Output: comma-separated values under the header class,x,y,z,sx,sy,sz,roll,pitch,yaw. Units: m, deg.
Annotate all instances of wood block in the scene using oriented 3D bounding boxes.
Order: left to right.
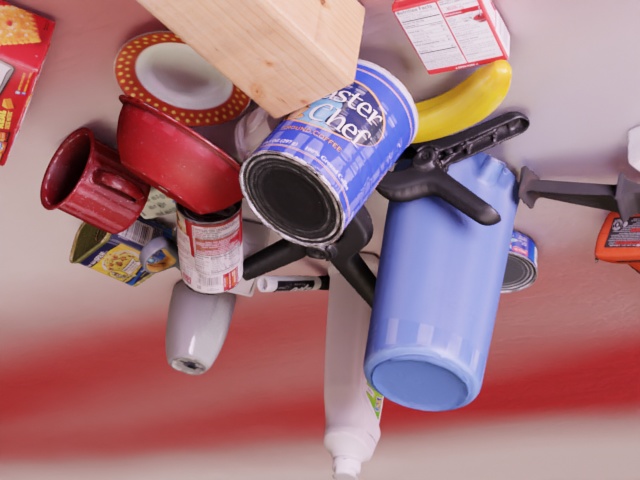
class,x,y,z,sx,sy,sz,roll,pitch,yaw
wood block,-0.065,-0.200,0.845,0.090,0.090,0.205,-19,137,36

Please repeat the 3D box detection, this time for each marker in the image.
class,x,y,z,sx,sy,sz,roll,pitch,yaw
marker,-0.025,0.050,1.238,0.020,0.020,0.120,-22,165,39

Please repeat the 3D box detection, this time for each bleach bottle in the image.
class,x,y,z,sx,sy,sz,roll,pitch,yaw
bleach bottle,0.039,0.146,1.201,0.068,0.250,0.102,-9,143,25

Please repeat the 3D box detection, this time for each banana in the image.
class,x,y,z,sx,sy,sz,roll,pitch,yaw
banana,0.102,-0.117,0.959,0.198,0.037,0.069,-11,159,43

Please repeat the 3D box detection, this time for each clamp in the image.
class,x,y,z,sx,sy,sz,roll,pitch,yaw
clamp,-0.007,0.001,1.092,0.164,0.036,0.210,9,146,7
clamp,0.113,-0.078,1.004,0.172,0.120,0.039,14,150,33

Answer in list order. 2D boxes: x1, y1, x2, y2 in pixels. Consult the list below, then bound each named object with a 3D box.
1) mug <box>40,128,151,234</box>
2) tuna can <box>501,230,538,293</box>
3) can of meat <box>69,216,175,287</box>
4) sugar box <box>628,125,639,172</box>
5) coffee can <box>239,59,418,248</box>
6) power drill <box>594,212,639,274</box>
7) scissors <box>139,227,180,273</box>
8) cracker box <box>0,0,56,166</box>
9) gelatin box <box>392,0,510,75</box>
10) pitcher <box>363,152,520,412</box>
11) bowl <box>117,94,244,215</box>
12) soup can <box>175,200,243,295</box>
class,x,y,z,sx,sy,sz,roll,pitch,yaw
mug,-0.223,-0.057,1.098,0.081,0.093,0.117,29,164,-36
tuna can,0.196,0.023,1.175,0.086,0.033,0.086,7,147,4
can of meat,-0.227,0.006,1.233,0.083,0.057,0.102,27,144,-28
sugar box,0.377,-0.061,0.989,0.176,0.048,0.094,27,146,-28
coffee can,0.010,-0.077,0.928,0.103,0.140,0.103,23,142,19
power drill,0.386,0.034,1.083,0.187,0.057,0.185,33,160,-29
scissors,-0.145,0.012,1.216,0.096,0.016,0.201,-45,165,7
cracker box,-0.369,-0.171,0.983,0.213,0.072,0.164,21,144,-15
gelatin box,0.110,-0.181,0.887,0.073,0.030,0.089,-8,144,26
pitcher,0.110,0.042,1.032,0.145,0.242,0.149,-1,141,21
bowl,-0.137,-0.072,1.020,0.162,0.055,0.162,32,174,3
soup can,-0.114,-0.001,1.110,0.068,0.068,0.102,6,131,4
